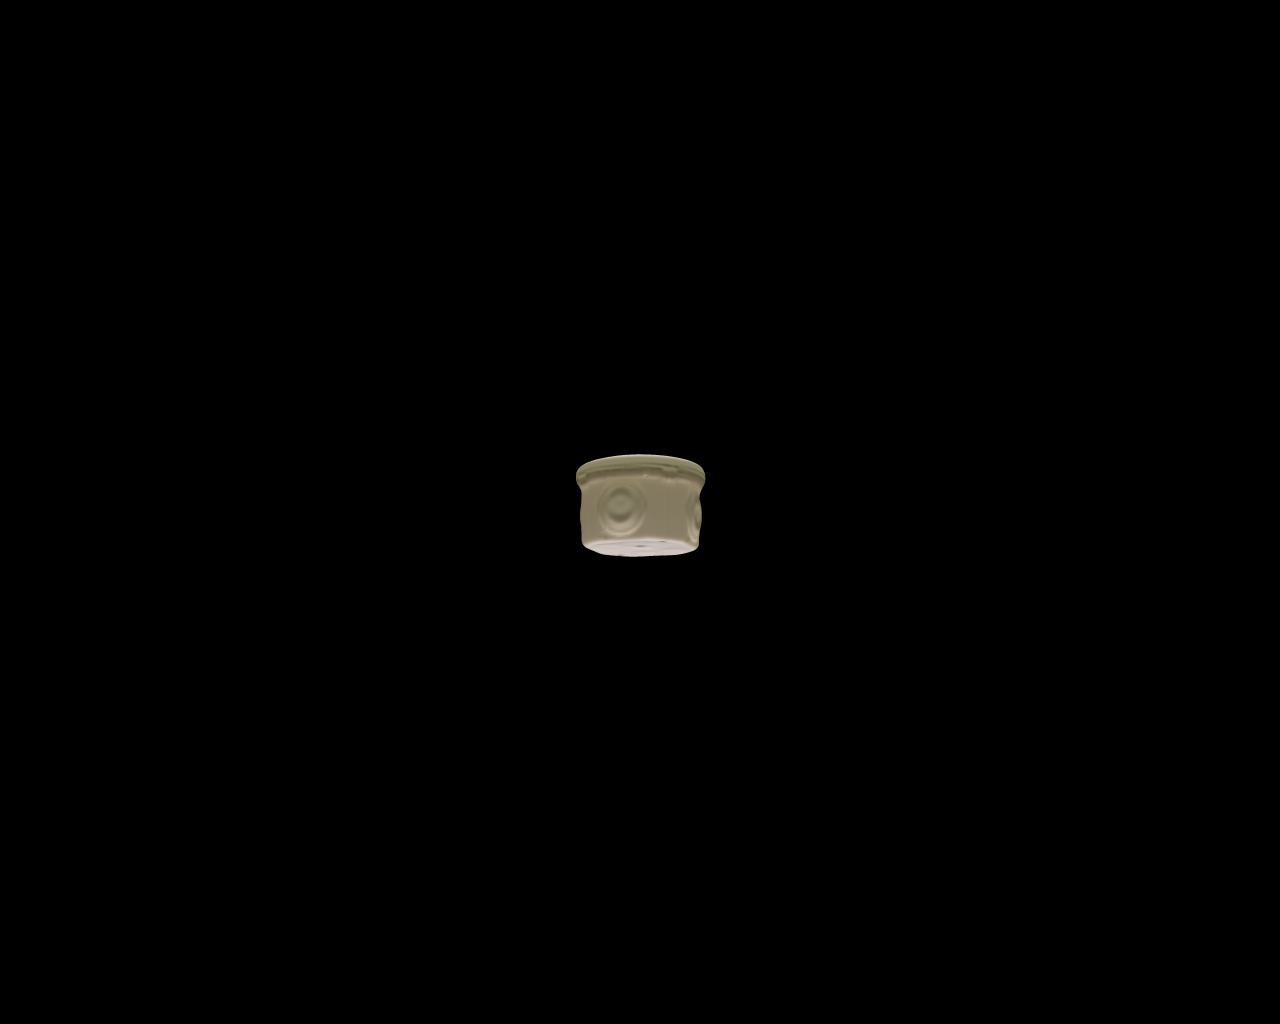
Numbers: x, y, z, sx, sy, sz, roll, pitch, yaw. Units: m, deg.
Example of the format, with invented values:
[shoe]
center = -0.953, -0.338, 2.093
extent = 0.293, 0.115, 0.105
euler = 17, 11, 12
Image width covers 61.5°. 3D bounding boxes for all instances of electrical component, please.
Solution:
[electrical component]
center = 0.001, -0.003, 0.650
extent = 0.080, 0.051, 0.080
euler = 0, -12, 0
